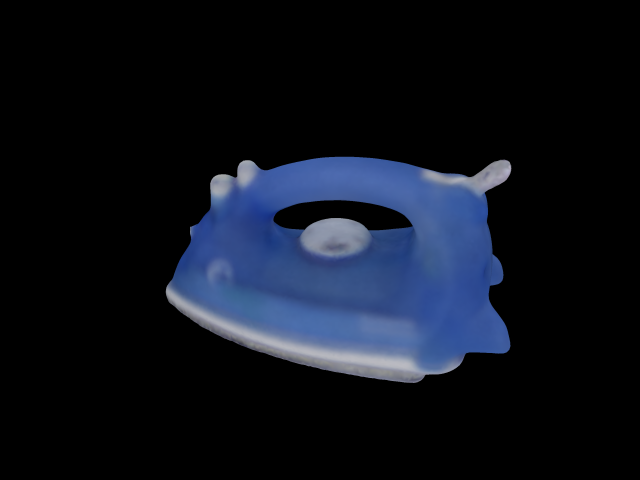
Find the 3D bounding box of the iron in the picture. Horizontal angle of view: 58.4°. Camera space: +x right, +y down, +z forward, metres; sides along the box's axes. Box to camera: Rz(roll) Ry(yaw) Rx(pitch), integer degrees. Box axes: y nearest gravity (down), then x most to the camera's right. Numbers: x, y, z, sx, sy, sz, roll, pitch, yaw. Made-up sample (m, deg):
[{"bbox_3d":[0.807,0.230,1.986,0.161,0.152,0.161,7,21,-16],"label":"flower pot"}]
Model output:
[{"bbox_3d":[0.004,0.001,0.400,0.258,0.141,0.119,6,32,9],"label":"iron"}]
